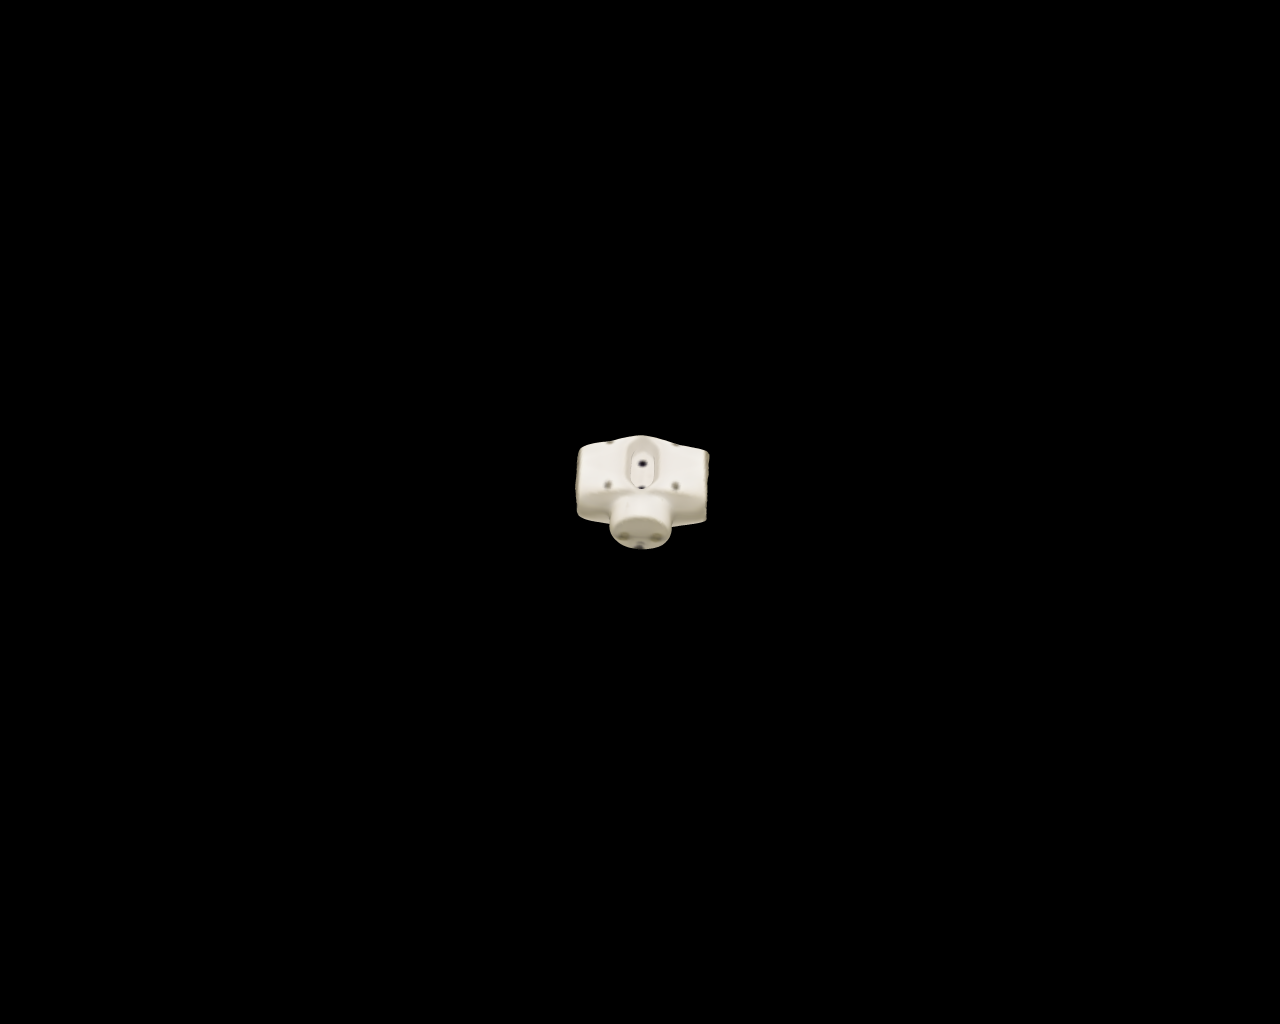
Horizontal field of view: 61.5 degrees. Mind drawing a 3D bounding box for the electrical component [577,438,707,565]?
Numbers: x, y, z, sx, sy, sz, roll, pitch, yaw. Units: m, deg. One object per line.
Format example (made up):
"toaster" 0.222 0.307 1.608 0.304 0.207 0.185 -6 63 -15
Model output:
"electrical component" 0.001 -0.003 0.650 0.077 0.079 0.043 3 -34 2
